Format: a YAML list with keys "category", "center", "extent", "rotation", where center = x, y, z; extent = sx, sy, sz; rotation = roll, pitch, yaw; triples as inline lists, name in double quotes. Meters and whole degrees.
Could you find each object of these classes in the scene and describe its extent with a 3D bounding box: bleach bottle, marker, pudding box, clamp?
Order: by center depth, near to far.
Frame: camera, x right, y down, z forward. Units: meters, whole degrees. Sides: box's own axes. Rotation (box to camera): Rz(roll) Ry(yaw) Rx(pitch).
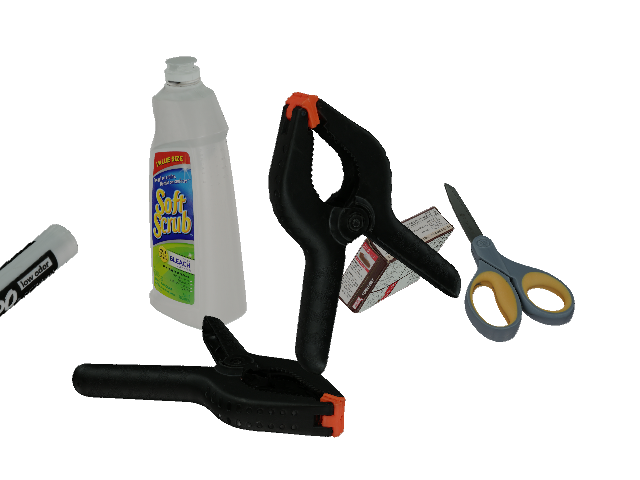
- category: "marker"
  center: [-0.159, 0.033, 0.494]
  extent: [0.020, 0.020, 0.121]
  rotation: [0, 34, 39]
- category: "clamp"
  center: [0.008, -0.004, 0.655]
  extent: [0.120, 0.171, 0.039]
  rotation: [-38, 21, -21]
- category: "clamp"
  center: [-0.065, 0.107, 0.845]
  extent: [0.210, 0.036, 0.164]
  rotation: [10, 19, 27]
- category: "bleach bottle"
  center: [-0.123, -0.046, 0.993]
  extent: [0.067, 0.251, 0.103]
  rotation: [-24, 32, -39]
- category: "pudding box"
  center: [0.076, 0.020, 1.105]
  extent: [0.113, 0.039, 0.090]
  rotation: [-27, -25, -42]

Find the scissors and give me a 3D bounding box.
- category: "scissors"
  center: [0.157, 0.012, 0.901]
  extent: [0.096, 0.016, 0.201]
  rotation: [3, 39, 1]
